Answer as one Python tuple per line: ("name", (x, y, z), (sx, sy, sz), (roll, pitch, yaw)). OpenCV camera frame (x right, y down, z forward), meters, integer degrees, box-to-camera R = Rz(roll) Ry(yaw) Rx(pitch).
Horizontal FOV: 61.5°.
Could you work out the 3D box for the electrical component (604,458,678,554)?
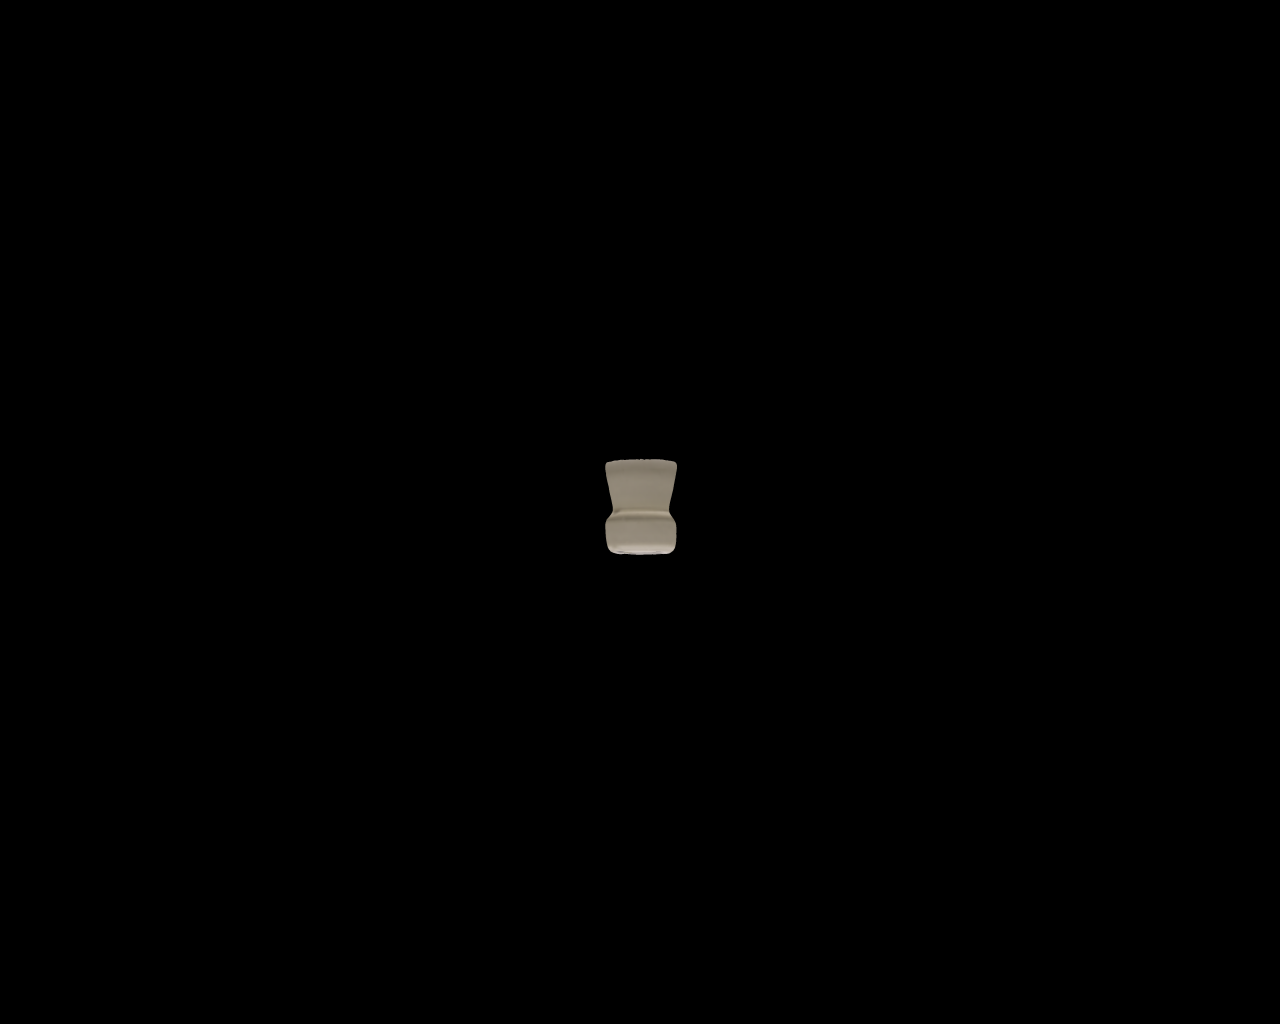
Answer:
("electrical component", (0.001, -0.003, 0.650), (0.045, 0.055, 0.045), (0, -4, 0))
